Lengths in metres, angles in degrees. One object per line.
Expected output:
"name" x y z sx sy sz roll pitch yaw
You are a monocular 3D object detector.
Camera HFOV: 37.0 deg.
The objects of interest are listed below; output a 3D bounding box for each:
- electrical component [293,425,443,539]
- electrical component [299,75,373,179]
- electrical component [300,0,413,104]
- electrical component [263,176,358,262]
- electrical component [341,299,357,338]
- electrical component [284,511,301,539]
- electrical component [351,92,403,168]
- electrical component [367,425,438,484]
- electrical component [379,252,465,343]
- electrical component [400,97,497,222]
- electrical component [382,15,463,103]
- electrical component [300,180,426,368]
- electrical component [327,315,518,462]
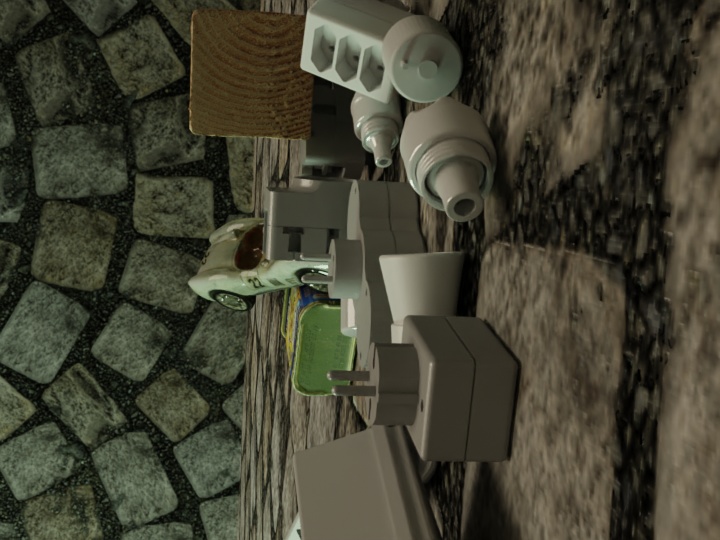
"electrical component" 0.014 0.144 0.486 0.108 0.056 0.108 -105 -3 -63
"electrical component" -0.019 -0.116 0.870 0.050 0.056 0.089 111 159 -65
"electrical component" 0.008 -0.158 0.707 0.076 0.066 0.047 -57 -14 -41
"electrical component" -0.021 -0.036 0.759 0.050 0.089 0.055 -136 49 -78
"electrical component" 0.007 0.011 0.722 0.040 0.040 0.078 123 148 -73
"electrical component" -0.007 0.160 0.742 0.075 0.047 0.083 -46 -15 -49
"electrical component" 0.013 -0.097 0.734 0.035 0.035 0.061 105 163 -54
"electrical component" 0.018 0.113 0.616 0.055 0.045 0.045 108 162 -61
"electrical component" 0.033 0.024 0.556 0.044 0.044 0.065 -175 83 -81
"electrical component" 0.043 -0.048 0.501 0.062 0.043 0.043 -100 15 -48
"electrical component" 0.032 -0.122 0.598 0.078 0.040 0.040 -104 19 -61
"electrical component" 0.000 0.000 0.663 0.052 0.074 0.138 102 167 -47
"electrical component" 0.024 0.052 0.487 0.065 0.077 0.047 -118 31 -73
